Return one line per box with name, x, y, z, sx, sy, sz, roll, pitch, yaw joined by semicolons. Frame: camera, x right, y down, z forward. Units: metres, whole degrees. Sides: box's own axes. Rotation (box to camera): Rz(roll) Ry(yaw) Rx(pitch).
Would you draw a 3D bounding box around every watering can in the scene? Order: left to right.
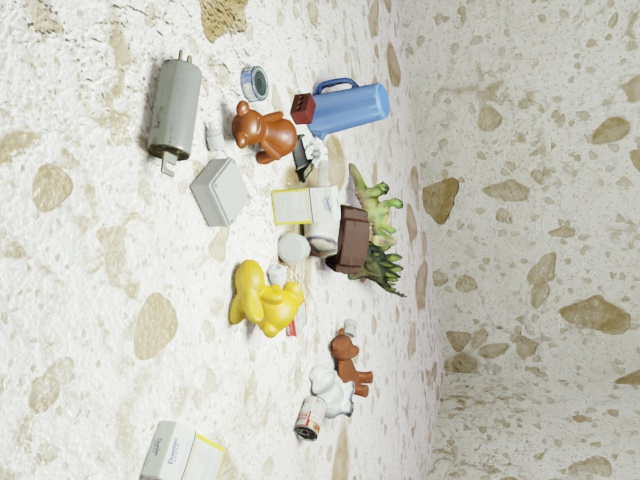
watering can;0.005;-0.075;1.483;0.342;0.104;0.228;83;10;-72

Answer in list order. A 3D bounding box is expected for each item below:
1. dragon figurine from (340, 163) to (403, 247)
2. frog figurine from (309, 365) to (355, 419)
dragon figurine;0.145;-0.123;1.792;0.244;0.417;0.119;-10;140;-42
frog figurine;0.019;0.452;1.546;0.158;0.121;0.140;35;56;-19
